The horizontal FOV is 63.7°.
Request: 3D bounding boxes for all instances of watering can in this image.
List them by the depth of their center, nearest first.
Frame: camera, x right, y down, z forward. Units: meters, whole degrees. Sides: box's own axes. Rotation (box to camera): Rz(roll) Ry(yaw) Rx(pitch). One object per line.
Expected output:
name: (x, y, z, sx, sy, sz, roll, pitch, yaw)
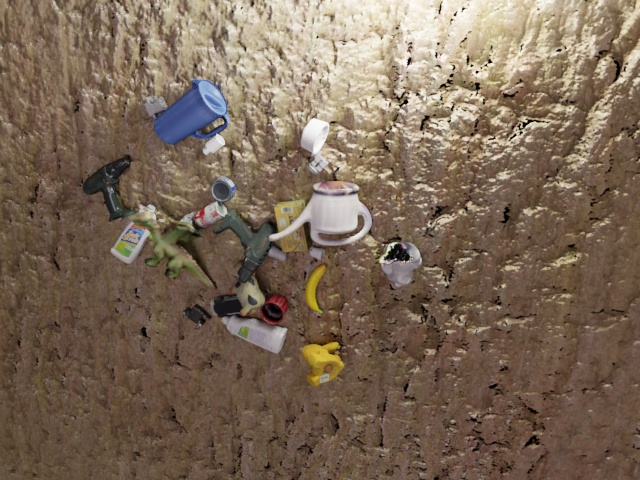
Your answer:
watering can: (0.005, -0.086, 1.706, 0.348, 0.105, 0.221, -1, 108, -10)

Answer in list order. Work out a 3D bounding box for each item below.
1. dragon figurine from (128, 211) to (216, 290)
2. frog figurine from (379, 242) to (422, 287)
dragon figurine: (-0.508, 0.027, 1.869, 0.408, 0.125, 0.238, 32, 135, -16)
frog figurine: (0.277, 0.083, 1.738, 0.137, 0.126, 0.156, -19, 140, 12)
